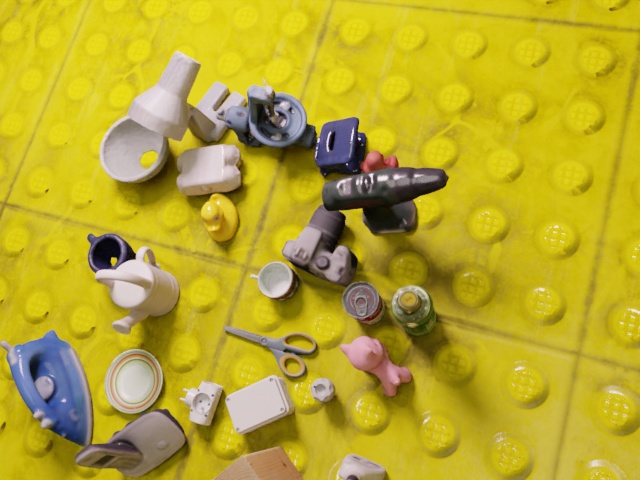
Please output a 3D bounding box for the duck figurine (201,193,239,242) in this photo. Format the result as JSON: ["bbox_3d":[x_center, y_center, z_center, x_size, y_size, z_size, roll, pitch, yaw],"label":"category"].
[{"bbox_3d":[-0.222,-0.055,1.218,0.077,0.086,0.104,-10,73,11],"label":"duck figurine"}]

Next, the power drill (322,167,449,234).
[{"bbox_3d":[0.127,-0.077,1.074,0.229,0.209,0.075,-5,74,13],"label":"power drill"}]

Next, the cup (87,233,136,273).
[{"bbox_3d":[-0.447,0.033,1.243,0.117,0.095,0.092,37,86,20],"label":"cup"}]

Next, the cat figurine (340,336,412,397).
[{"bbox_3d":[0.101,0.224,1.045,0.127,0.118,0.067,42,87,20],"label":"cat figurine"}]

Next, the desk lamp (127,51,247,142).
[{"bbox_3d":[-0.287,-0.293,1.232,0.117,0.214,0.203,33,84,20],"label":"desk lamp"}]

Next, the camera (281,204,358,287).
[{"bbox_3d":[0.010,0.004,1.137,0.143,0.101,0.137,23,81,19],"label":"camera"}]

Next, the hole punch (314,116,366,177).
[{"bbox_3d":[0.038,-0.195,1.191,0.101,0.091,0.109,5,76,15],"label":"hole punch"}]

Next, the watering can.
[{"bbox_3d":[-0.371,0.099,1.153,0.101,0.194,0.173,-17,71,9],"label":"watering can"}]

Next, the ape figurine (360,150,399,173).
[{"bbox_3d":[0.117,-0.151,1.159,0.077,0.092,0.076,10,77,16],"label":"ape figurine"}]

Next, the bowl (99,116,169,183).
[{"bbox_3d":[-0.410,-0.199,1.310,0.167,0.075,0.167,-4,74,13],"label":"bowl"}]

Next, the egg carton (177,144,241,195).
[{"bbox_3d":[-0.244,-0.152,1.259,0.150,0.069,0.107,-7,73,12],"label":"egg carton"}]

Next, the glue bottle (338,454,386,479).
[{"bbox_3d":[0.065,0.400,0.975,0.078,0.173,0.037,20,80,18],"label":"glue bottle"}]

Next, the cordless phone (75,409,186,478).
[{"bbox_3d":[-0.353,0.383,1.074,0.147,0.185,0.094,-38,69,1],"label":"cordless phone"}]

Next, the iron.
[{"bbox_3d":[-0.560,0.310,1.168,0.118,0.142,0.258,-35,70,2],"label":"iron"}]

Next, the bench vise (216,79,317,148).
[{"bbox_3d":[-0.127,-0.249,1.178,0.207,0.220,0.121,-7,73,12],"label":"bench vise"}]
